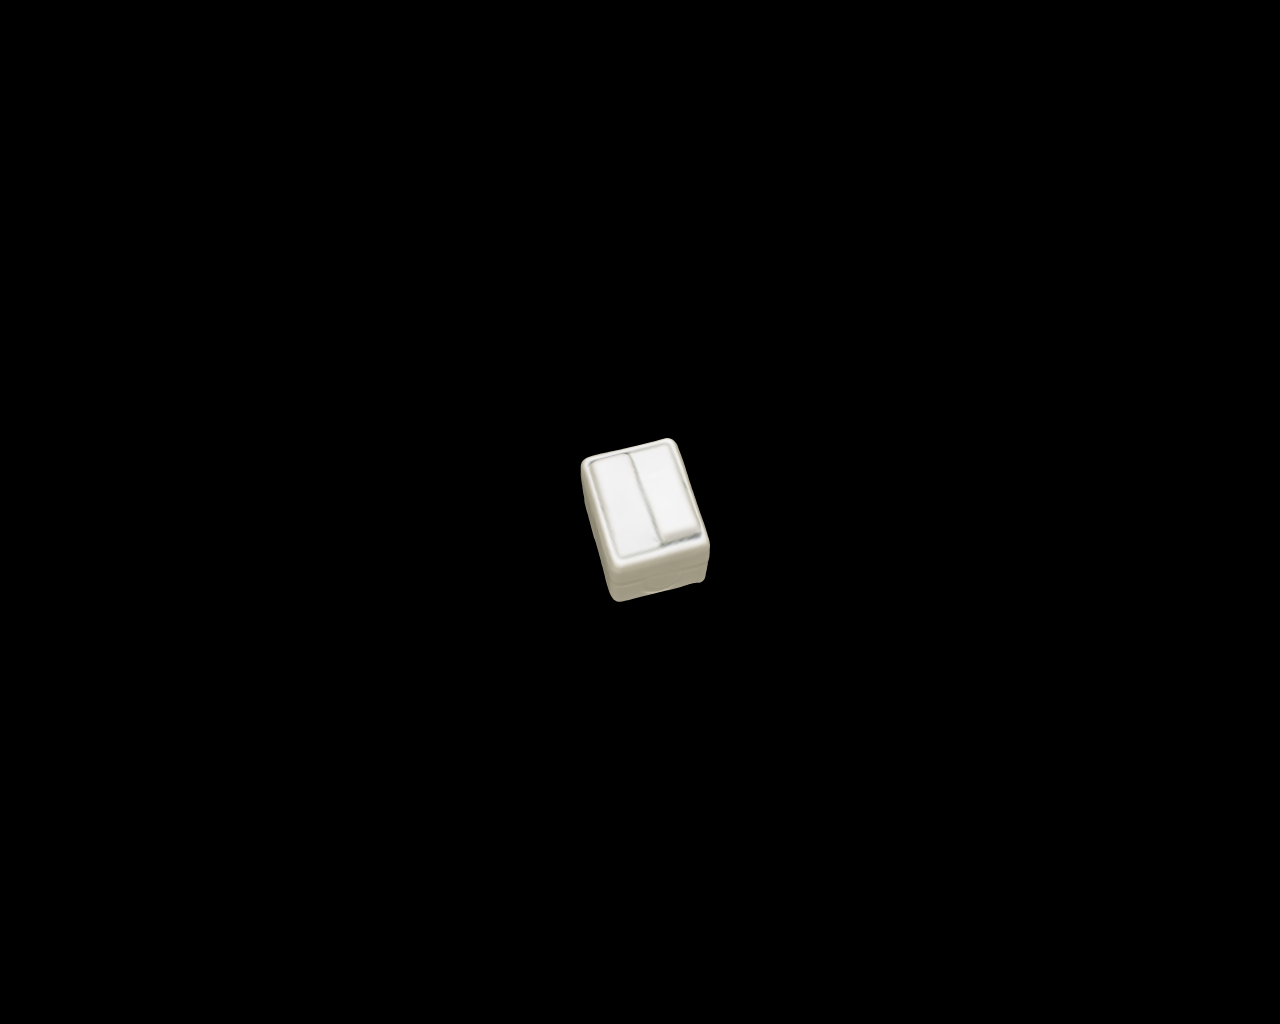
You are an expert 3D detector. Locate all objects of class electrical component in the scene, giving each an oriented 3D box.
[{"bbox_3d":[0.001,-0.003,0.650,0.062,0.096,0.061,-13,-28,-7],"label":"electrical component"}]
